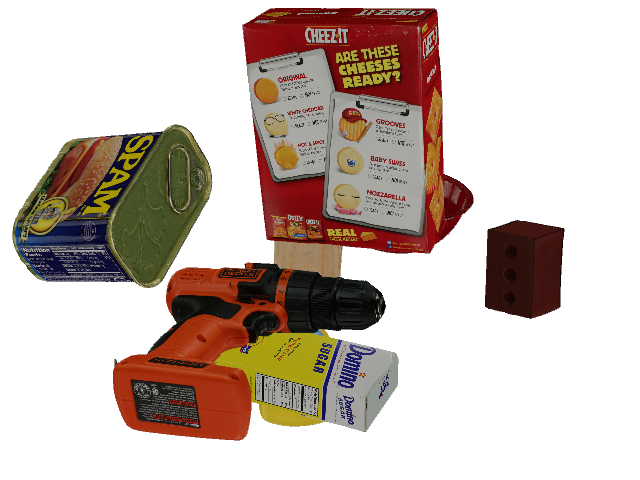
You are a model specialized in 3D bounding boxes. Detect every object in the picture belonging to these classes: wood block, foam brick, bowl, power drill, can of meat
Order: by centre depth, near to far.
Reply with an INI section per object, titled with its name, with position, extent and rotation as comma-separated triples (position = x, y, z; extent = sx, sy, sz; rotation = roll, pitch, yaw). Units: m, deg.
[can of meat]
position = -0.127, -0.021, 0.649
extent = 0.084, 0.102, 0.057
rotation = -1, -44, 30
[power drill]
position = -0.058, 0.077, 0.811
extent = 0.185, 0.057, 0.187
rotation = 1, 23, 19
[foam brick]
position = 0.187, 0.026, 0.977
extent = 0.053, 0.078, 0.051
rotation = 13, 21, 41
[bowl]
position = 0.083, -0.029, 1.162
extent = 0.162, 0.055, 0.162
rotation = 3, 25, -2
[wood block]
position = -0.015, -0.008, 1.399
extent = 0.090, 0.206, 0.091
rotation = 4, 24, 0

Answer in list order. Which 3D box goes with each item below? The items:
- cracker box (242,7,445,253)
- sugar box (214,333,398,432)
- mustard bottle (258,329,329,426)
[cracker box]
position = 0.026, -0.101, 0.975
extent = 0.164, 0.214, 0.072
rotation = 5, 27, 20
[sugar box]
position = -0.021, 0.126, 1.033
extent = 0.176, 0.048, 0.093
rotation = 8, 25, 21
[mustard bottle]
position = -0.033, 0.136, 1.245
extent = 0.096, 0.058, 0.191
rotation = -6, 31, -7
